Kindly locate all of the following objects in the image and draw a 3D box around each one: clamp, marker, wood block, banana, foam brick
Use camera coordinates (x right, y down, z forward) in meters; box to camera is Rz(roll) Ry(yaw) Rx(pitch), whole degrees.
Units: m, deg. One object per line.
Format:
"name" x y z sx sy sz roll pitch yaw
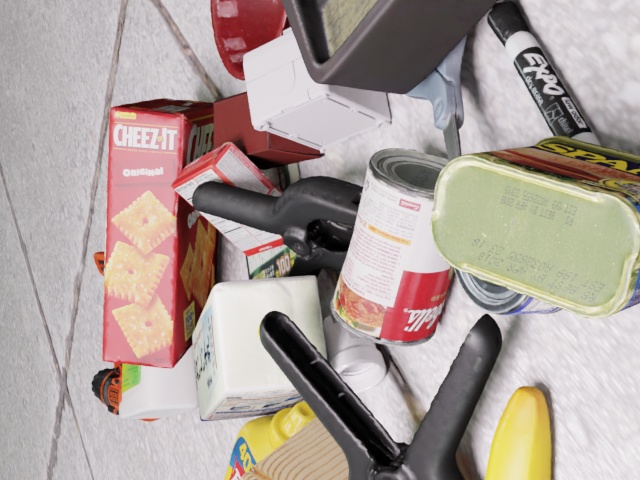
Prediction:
"clamp" -0.005 0.001 0.755 0.172 0.120 0.039 0 51 46
"marker" 0.117 -0.083 0.562 0.020 0.020 0.121 -62 38 44
"wood block" -0.040 0.228 0.750 0.091 0.090 0.206 46 132 12
"clamp" 0.056 0.132 0.625 0.165 0.036 0.210 -11 102 42
"banana" 0.117 0.179 0.555 0.070 0.037 0.198 -33 61 40
"foam brick" -0.041 -0.087 0.827 0.078 0.052 0.051 -6 81 50

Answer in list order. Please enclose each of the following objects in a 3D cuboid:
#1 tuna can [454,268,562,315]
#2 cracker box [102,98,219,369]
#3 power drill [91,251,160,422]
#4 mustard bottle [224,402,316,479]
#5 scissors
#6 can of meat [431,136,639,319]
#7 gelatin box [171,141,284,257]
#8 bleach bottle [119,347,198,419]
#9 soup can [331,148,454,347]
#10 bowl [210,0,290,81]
"tuna can" 0.106 -0.002 0.570 0.086 0.033 0.086 4 94 64
"cracker box" -0.133 -0.013 0.941 0.164 0.072 0.214 -56 -29 -78
"power drill" -0.220 0.106 1.212 0.185 0.057 0.188 0 94 60
"mustard bottle" -0.037 0.195 0.838 0.096 0.058 0.192 57 139 37
"scissors" 0.067 -0.072 0.624 0.096 0.016 0.201 131 145 -63
"can of meat" 0.111 -0.008 0.466 0.102 0.083 0.057 21 111 37
"gelatin box" -0.063 -0.031 0.828 0.030 0.089 0.073 -54 18 -28
"bleach bottle" -0.172 0.054 1.106 0.103 0.068 0.251 -29 62 59
"soup can" 0.050 0.004 0.645 0.069 0.068 0.102 51 135 51
"bowl" -0.032 -0.202 0.818 0.162 0.055 0.162 4 95 64
